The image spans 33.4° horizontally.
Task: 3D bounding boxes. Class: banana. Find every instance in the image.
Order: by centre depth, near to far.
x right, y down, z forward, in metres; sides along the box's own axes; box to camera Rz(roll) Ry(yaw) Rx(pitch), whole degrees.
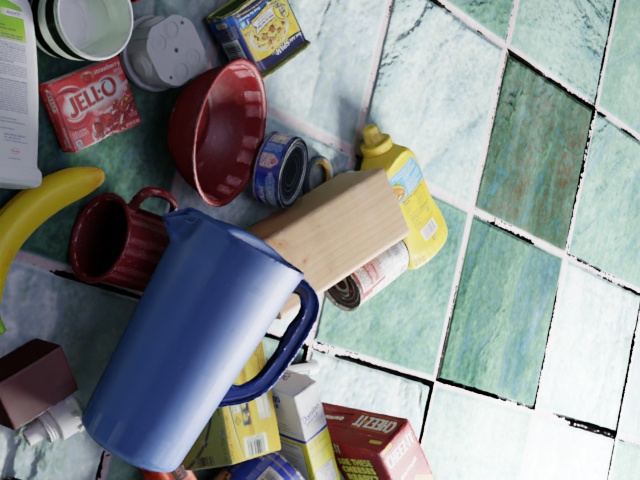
[{"bbox_3d":[-0.285,-0.007,1.033,0.069,0.037,0.197,46,62,-36],"label":"banana"}]

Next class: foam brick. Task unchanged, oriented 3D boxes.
[{"bbox_3d":[-0.285,0.139,1.032,0.078,0.051,0.053,-32,115,-37],"label":"foam brick"}]

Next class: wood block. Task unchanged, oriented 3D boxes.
[{"bbox_3d":[-0.008,0.002,1.236,0.205,0.091,0.090,-33,107,-31],"label":"wood block"}]

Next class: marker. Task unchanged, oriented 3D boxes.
[{"bbox_3d":[-0.050,0.157,1.274,0.120,0.020,0.020,-1,93,-43],"label":"marker"}]

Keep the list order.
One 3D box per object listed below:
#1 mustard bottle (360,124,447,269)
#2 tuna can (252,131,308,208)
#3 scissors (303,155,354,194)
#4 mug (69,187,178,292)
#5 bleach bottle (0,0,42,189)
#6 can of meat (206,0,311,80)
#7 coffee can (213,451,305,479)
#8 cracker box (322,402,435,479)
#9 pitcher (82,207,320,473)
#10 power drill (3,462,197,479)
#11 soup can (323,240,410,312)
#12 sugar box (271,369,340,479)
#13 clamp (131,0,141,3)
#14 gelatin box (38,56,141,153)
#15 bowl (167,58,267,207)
[{"bbox_3d":[0.099,-0.063,1.374,0.096,0.058,0.191,-46,121,-36],"label":"mustard bottle"},{"bbox_3d":[-0.045,-0.080,1.229,0.086,0.034,0.086,15,90,-71],"label":"tuna can"},{"bbox_3d":[-0.015,-0.018,1.299,0.096,0.016,0.201,50,60,-31],"label":"scissors"},{"bbox_3d":[-0.187,-0.003,1.082,0.081,0.093,0.117,21,106,-47],"label":"mug"},{"bbox_3d":[-0.303,-0.177,0.990,0.102,0.068,0.251,6,86,-44],"label":"bleach bottle"},{"bbox_3d":[-0.070,-0.235,1.207,0.102,0.058,0.084,-42,117,-34],"label":"can of meat"},{"bbox_3d":[-0.091,0.309,1.188,0.140,0.103,0.103,-43,120,-33],"label":"coffee can"},{"bbox_3d":[0.066,0.303,1.293,0.072,0.164,0.213,-42,120,-36],"label":"cracker box"},{"bbox_3d":[-0.120,0.103,1.044,0.243,0.149,0.145,-60,159,1],"label":"pitcher"},{"bbox_3d":[-0.226,0.268,1.094,0.187,0.057,0.184,-43,120,-31],"label":"power drill"},{"bbox_3d":[0.057,0.035,1.334,0.102,0.069,0.068,-36,116,-36],"label":"soup can"},{"bbox_3d":[-0.031,0.231,1.231,0.048,0.093,0.176,-31,122,-39],"label":"sugar box"},{"bbox_3d":[-0.245,-0.319,1.049,0.164,0.036,0.210,-47,125,-35],"label":"clamp"},{"bbox_3d":[-0.232,-0.137,1.079,0.089,0.030,0.073,-32,113,-38],"label":"gelatin box"},{"bbox_3d":[-0.117,-0.119,1.147,0.162,0.055,0.162,15,90,-69],"label":"bowl"}]
